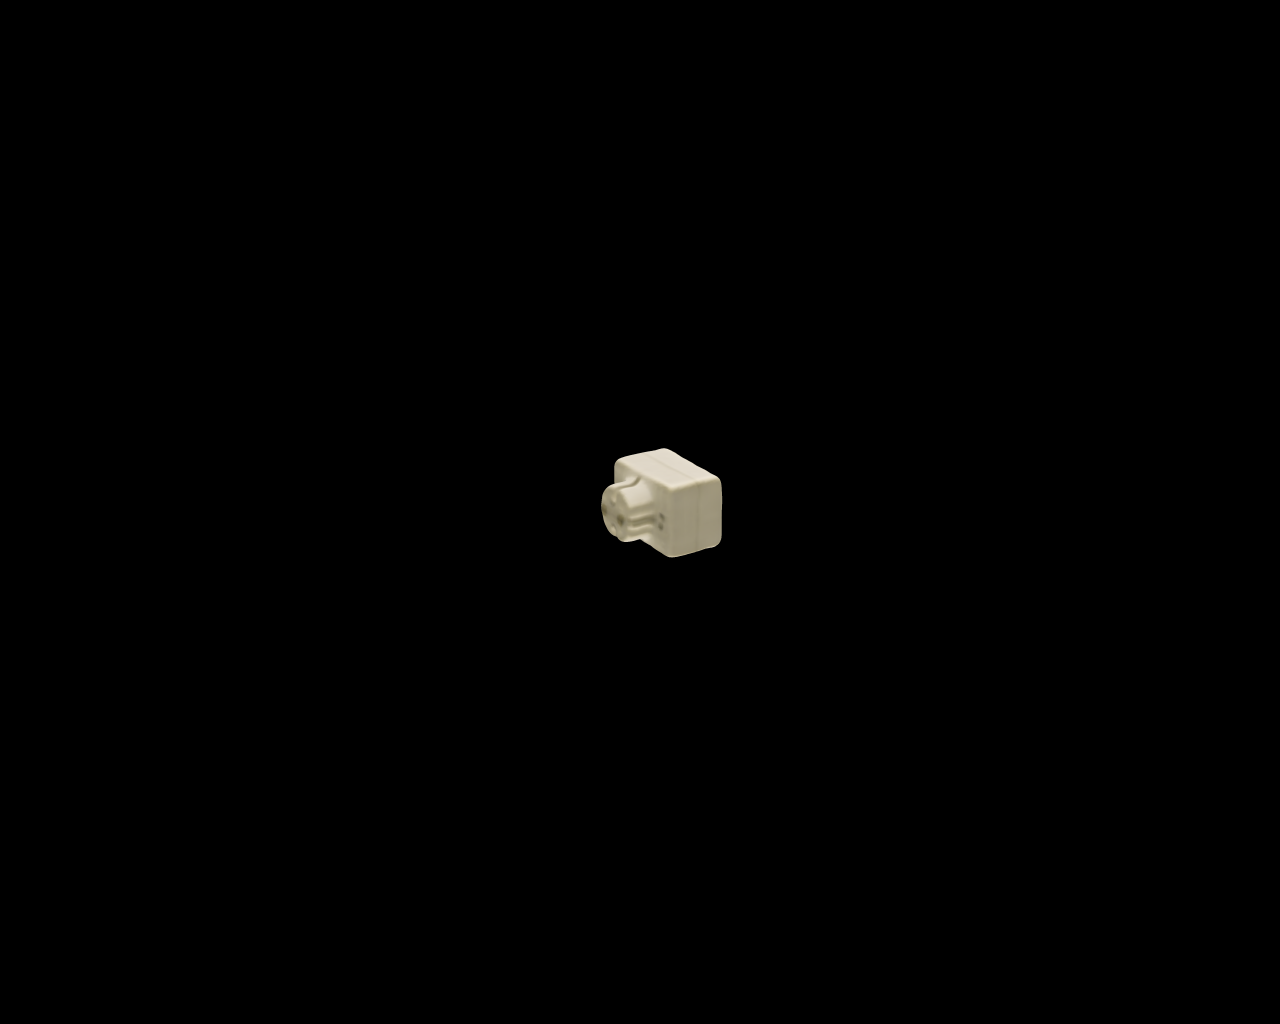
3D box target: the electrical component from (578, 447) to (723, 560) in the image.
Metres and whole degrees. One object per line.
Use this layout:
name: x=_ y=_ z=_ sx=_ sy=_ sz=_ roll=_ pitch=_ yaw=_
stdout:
electrical component: x=0.001 y=-0.003 z=0.650 sx=0.077 sy=0.047 sz=0.066 roll=-13 pitch=26 yaw=-29
